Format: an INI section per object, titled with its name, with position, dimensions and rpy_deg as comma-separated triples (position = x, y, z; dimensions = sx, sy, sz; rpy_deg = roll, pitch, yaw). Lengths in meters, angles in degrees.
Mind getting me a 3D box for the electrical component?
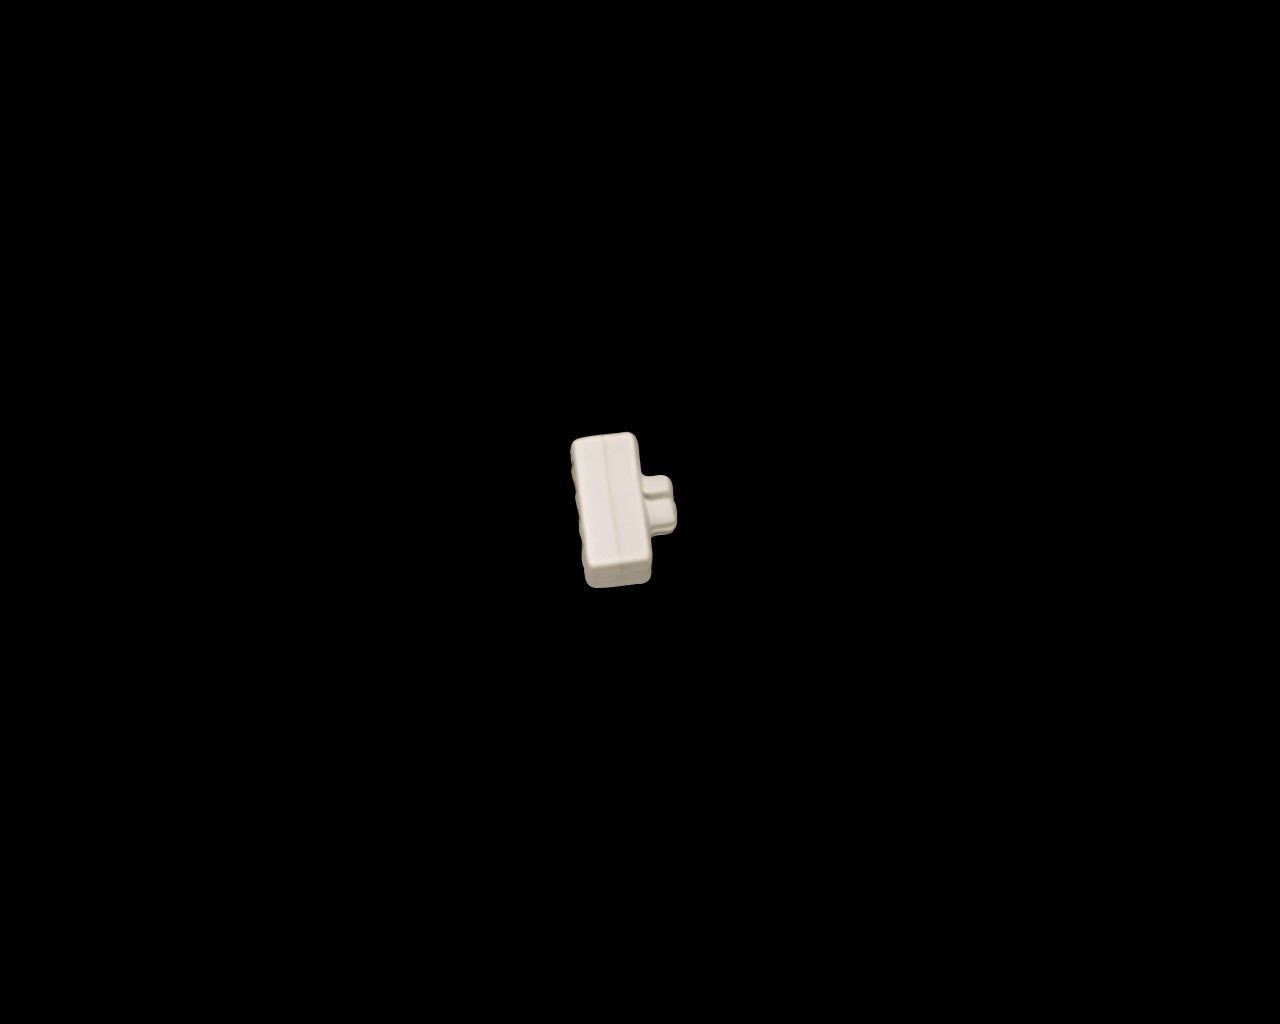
[electrical component]
position = 0.001, -0.003, 0.650
dimensions = 0.076, 0.083, 0.047
rpy_deg = -7, -19, -2
